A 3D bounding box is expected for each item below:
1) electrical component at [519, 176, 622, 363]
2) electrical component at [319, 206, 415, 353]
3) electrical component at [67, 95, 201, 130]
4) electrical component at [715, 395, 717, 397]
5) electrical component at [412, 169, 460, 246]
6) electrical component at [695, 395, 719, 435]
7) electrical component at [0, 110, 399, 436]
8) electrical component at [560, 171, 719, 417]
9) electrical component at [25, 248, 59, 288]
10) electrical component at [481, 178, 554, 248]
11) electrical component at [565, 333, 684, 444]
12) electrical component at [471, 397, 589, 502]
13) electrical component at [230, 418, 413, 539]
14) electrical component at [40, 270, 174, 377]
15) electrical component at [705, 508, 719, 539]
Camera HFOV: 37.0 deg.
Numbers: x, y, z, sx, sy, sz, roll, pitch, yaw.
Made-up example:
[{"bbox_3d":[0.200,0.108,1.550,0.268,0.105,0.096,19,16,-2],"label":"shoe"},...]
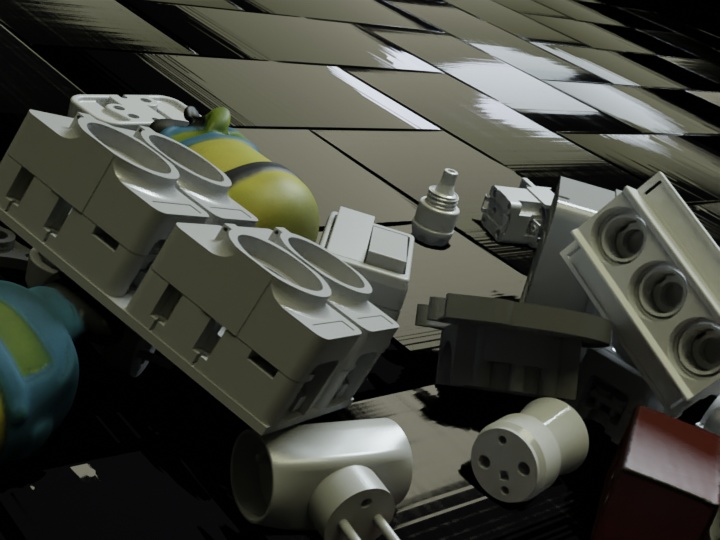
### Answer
[{"bbox_3d":[0.150,0.001,0.749,0.057,0.113,0.078,17,23,6],"label":"electrical component"},{"bbox_3d":[0.000,0.000,0.710,0.062,0.061,0.096,17,23,-2],"label":"electrical component"},{"bbox_3d":[-0.170,-0.093,0.798,0.095,0.059,0.054,-9,35,-46],"label":"electrical component"},{"bbox_3d":[0.288,0.065,0.767,0.062,0.061,0.096,35,29,34],"label":"electrical component"},{"bbox_3d":[0.064,-0.052,0.867,0.035,0.061,0.035,15,24,-7],"label":"electrical component"},{"bbox_3d":[0.242,0.107,0.658,0.089,0.050,0.056,-9,35,-46],"label":"electrical component"},{"bbox_3d":[-0.079,-0.006,0.532,0.186,0.060,0.105,36,12,17],"label":"electrical component"},{"bbox_3d":[0.187,0.015,0.639,0.063,0.079,0.121,10,44,-54],"label":"electrical component"},{"bbox_3d":[-0.169,-0.011,0.625,0.045,0.055,0.045,15,24,-7],"label":"electrical component"},{"bbox_3d":[0.143,-0.046,0.937,0.064,0.042,0.081,3,27,-22],"label":"electrical component"},{"bbox_3d":[0.181,0.068,0.694,0.050,0.055,0.089,33,28,31],"label":"electrical component"},{"bbox_3d":[0.092,0.097,0.582,0.045,0.045,0.055,32,28,29],"label":"electrical component"},{"bbox_3d":[-0.009,0.103,0.500,0.077,0.043,0.079,1,29,-33],"label":"electrical component"},{"bbox_3d":[-0.131,0.033,0.571,0.079,0.043,0.077,21,24,7],"label":"electrical component"},{"bbox_3d":[0.212,0.123,0.569,0.044,0.077,0.079,19,23,4],"label":"electrical component"}]
